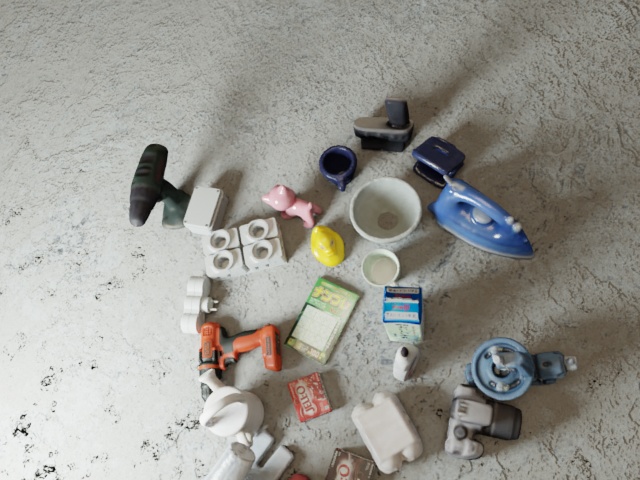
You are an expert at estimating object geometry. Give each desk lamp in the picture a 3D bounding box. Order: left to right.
[{"bbox_3d":[-0.170,0.474,1.124,0.117,0.214,0.203,33,78,20],"label":"desk lamp"}]

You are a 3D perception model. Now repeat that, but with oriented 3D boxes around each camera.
[{"bbox_3d":[0.324,0.368,1.134,0.136,0.101,0.143,9,71,14],"label":"camera"}]

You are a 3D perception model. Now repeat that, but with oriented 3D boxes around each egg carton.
[{"bbox_3d":[0.139,0.392,1.176,0.107,0.069,0.150,-31,67,-2],"label":"egg carton"}]

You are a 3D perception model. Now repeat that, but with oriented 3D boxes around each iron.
[{"bbox_3d":[0.369,-0.055,1.266,0.257,0.142,0.119,34,79,20],"label":"iron"}]

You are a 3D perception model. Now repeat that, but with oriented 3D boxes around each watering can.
[{"bbox_3d":[-0.194,0.351,1.186,0.172,0.194,0.101,31,78,20],"label":"watering can"}]

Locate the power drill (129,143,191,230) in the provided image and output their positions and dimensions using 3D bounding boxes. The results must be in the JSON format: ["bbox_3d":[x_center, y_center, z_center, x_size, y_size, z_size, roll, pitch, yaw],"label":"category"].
[{"bbox_3d":[-0.388,-0.106,1.389,0.075,0.209,0.229,-4,69,9],"label":"power drill"}]

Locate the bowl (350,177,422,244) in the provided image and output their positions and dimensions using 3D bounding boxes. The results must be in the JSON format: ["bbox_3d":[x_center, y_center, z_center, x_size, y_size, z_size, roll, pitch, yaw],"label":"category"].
[{"bbox_3d":[0.155,-0.060,1.343,0.167,0.075,0.167,-3,69,9],"label":"bowl"}]

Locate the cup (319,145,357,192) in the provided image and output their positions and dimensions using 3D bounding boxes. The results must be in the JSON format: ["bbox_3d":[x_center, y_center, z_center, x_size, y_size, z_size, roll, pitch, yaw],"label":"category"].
[{"bbox_3d":[0.052,-0.158,1.389,0.091,0.095,0.117,-12,68,6],"label":"cup"}]

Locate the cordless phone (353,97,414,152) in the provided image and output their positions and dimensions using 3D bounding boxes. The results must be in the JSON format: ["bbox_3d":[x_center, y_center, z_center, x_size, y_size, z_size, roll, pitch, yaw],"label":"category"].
[{"bbox_3d":[0.149,-0.296,1.375,0.147,0.185,0.094,3,70,12],"label":"cordless phone"}]

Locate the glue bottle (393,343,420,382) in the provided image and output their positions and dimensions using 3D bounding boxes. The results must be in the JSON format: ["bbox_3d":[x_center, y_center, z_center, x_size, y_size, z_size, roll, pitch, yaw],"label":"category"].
[{"bbox_3d":[0.175,0.242,1.170,0.037,0.173,0.078,22,75,18],"label":"glue bottle"}]

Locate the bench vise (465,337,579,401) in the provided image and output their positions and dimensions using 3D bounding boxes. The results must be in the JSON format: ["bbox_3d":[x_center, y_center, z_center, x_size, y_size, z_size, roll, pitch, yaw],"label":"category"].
[{"bbox_3d":[0.389,0.232,1.109,0.207,0.220,0.121,-23,67,1],"label":"bench vise"}]

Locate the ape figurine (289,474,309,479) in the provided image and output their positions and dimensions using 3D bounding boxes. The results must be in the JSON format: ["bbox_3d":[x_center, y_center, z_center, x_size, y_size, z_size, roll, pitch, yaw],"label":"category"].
[{"bbox_3d":[-0.052,0.512,1.153,0.077,0.092,0.076,34,79,20],"label":"ape figurine"}]

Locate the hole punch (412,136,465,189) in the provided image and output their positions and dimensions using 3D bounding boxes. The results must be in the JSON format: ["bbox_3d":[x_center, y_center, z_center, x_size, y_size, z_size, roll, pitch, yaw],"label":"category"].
[{"bbox_3d":[0.281,-0.197,1.364,0.108,0.091,0.101,36,79,21],"label":"hole punch"}]

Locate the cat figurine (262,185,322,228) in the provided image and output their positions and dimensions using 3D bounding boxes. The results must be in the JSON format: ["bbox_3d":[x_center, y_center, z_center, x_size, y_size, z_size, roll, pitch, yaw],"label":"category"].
[{"bbox_3d":[-0.069,-0.091,1.373,0.127,0.118,0.067,18,74,17],"label":"cat figurine"}]

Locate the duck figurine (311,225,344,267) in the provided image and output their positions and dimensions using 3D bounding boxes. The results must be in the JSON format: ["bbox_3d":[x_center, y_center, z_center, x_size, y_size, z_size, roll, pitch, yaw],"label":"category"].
[{"bbox_3d":[0.012,0.005,1.339,0.077,0.086,0.104,-27,67,0],"label":"duck figurine"}]
